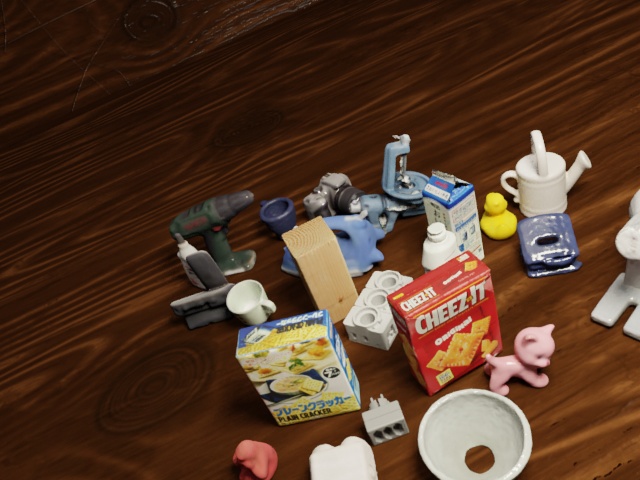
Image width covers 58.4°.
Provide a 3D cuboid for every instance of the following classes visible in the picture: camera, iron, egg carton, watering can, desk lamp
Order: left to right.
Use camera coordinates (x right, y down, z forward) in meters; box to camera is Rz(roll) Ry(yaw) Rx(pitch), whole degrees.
[{"bbox_3d":[0.012,0.005,1.300,0.257,0.142,0.118,-9,40,15],"label":"iron"},{"bbox_3d":[0.048,-0.103,1.444,0.143,0.101,0.136,-41,42,-23],"label":"camera"},{"bbox_3d":[0.039,0.385,0.895,0.107,0.069,0.150,-18,38,5],"label":"egg carton"},{"bbox_3d":[0.478,-0.148,1.221,0.173,0.194,0.100,-21,38,1],"label":"watering can"},{"bbox_3d":[0.556,0.024,0.965,0.117,0.214,0.203,24,56,42],"label":"desk lamp"}]

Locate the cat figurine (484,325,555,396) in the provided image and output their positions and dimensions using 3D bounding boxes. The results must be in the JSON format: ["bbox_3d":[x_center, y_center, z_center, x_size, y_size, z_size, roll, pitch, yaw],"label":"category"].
[{"bbox_3d":[0.334,0.191,0.949,0.127,0.118,0.067,-17,38,6],"label":"cat figurine"}]

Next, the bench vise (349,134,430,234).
[{"bbox_3d":[0.167,-0.122,1.315,0.207,0.220,0.121,-33,39,-14],"label":"bench vise"}]

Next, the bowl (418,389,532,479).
[{"bbox_3d":[0.238,0.318,0.877,0.167,0.075,0.167,-13,39,11],"label":"bowl"}]

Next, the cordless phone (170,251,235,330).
[{"bbox_3d":[-0.277,0.101,1.285,0.147,0.185,0.094,-20,38,2],"label":"cordless phone"}]

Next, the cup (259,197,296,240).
[{"bbox_3d":[-0.106,-0.051,1.459,0.092,0.095,0.117,-40,42,-22],"label":"cup"}]

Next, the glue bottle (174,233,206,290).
[{"bbox_3d":[-0.306,0.048,1.372,0.077,0.173,0.037,8,47,32],"label":"glue bottle"}]

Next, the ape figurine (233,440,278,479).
[{"bbox_3d":[-0.114,0.370,0.967,0.076,0.092,0.077,-33,40,-15],"label":"ape figurine"}]

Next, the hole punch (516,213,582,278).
[{"bbox_3d":[0.451,0.009,1.131,0.108,0.091,0.101,-11,39,13],"label":"hole punch"}]

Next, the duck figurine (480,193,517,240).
[{"bbox_3d":[0.385,-0.059,1.247,0.077,0.086,0.104,-14,39,10],"label":"duck figurine"}]

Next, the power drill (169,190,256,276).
[{"bbox_3d":[-0.234,-0.015,1.385,0.229,0.209,0.075,-13,39,11],"label":"power drill"}]
